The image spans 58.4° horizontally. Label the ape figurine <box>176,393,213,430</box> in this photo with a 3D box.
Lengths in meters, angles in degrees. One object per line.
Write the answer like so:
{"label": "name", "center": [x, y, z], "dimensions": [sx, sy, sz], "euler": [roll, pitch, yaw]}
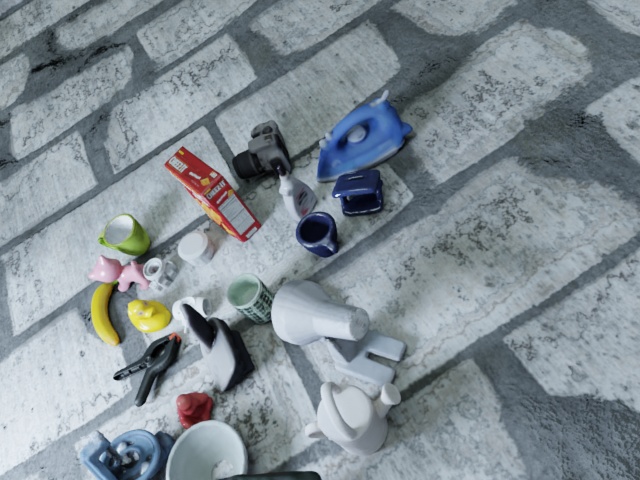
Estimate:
{"label": "ape figurine", "center": [-0.260, 0.339, 1.158], "dimensions": [0.078, 0.092, 0.076], "euler": [-43, 54, -7]}

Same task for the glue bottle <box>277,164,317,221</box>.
{"label": "glue bottle", "center": [-0.062, -0.116, 1.307], "dimensions": [0.037, 0.174, 0.078], "euler": [18, 68, 30]}

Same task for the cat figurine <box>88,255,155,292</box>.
{"label": "cat figurine", "center": [-0.490, 0.074, 1.397], "dimensions": [0.127, 0.118, 0.067], "euler": [-9, 57, 17]}

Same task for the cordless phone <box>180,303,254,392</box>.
{"label": "cordless phone", "center": [-0.224, 0.214, 1.162], "dimensions": [0.094, 0.185, 0.147], "euler": [-37, 54, -2]}

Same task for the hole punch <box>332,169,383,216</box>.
{"label": "hole punch", "center": [0.084, -0.120, 1.302], "dimensions": [0.108, 0.091, 0.101], "euler": [-7, 58, 18]}

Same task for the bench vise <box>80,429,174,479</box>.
{"label": "bench vise", "center": [-0.378, 0.442, 1.062], "dimensions": [0.121, 0.220, 0.207], "euler": [4, 62, 24]}

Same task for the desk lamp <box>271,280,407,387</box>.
{"label": "desk lamp", "center": [0.036, 0.168, 1.068], "dimensions": [0.202, 0.214, 0.118], "euler": [13, 66, 28]}

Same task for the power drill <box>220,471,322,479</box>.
{"label": "power drill", "center": [-0.092, 0.439, 0.956], "dimensions": [0.229, 0.209, 0.075], "euler": [-15, 56, 13]}

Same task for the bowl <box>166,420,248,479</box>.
{"label": "bowl", "center": [-0.202, 0.434, 1.086], "dimensions": [0.167, 0.075, 0.167], "euler": [-10, 57, 16]}

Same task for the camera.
{"label": "camera", "center": [-0.157, -0.224, 1.457], "dimensions": [0.136, 0.101, 0.143], "euler": [-21, 55, 9]}

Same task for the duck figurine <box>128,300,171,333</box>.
{"label": "duck figurine", "center": [-0.410, 0.166, 1.328], "dimensions": [0.104, 0.086, 0.077], "euler": [8, 63, 26]}

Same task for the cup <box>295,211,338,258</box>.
{"label": "cup", "center": [0.011, 0.004, 1.252], "dimensions": [0.092, 0.095, 0.117], "euler": [-42, 54, -6]}

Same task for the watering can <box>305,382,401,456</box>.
{"label": "watering can", "center": [0.053, 0.299, 0.992], "dimensions": [0.173, 0.195, 0.100], "euler": [-42, 54, -6]}

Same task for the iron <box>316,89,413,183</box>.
{"label": "iron", "center": [0.081, -0.244, 1.348], "dimensions": [0.258, 0.142, 0.118], "euler": [-33, 54, 0]}
